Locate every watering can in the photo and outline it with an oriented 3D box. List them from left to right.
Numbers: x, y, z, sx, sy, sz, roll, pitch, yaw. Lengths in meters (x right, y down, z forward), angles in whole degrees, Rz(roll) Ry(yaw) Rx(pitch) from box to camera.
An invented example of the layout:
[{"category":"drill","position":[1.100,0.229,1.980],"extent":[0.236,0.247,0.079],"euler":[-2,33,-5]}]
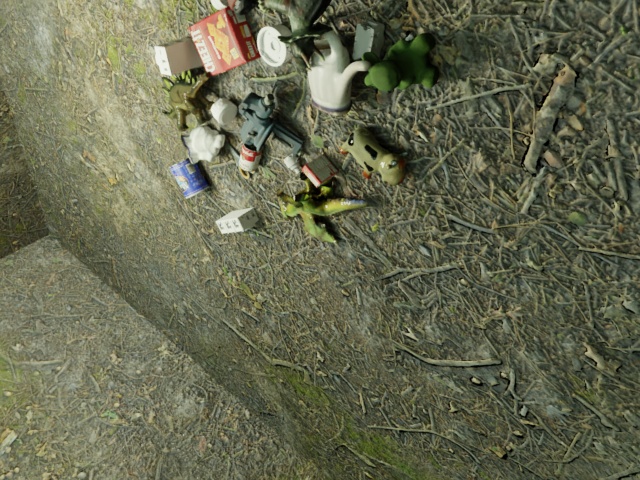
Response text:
[{"category":"watering can","position":[0.038,-0.411,1.289],"extent":[0.355,0.104,0.219],"euler":[-123,19,-46]}]

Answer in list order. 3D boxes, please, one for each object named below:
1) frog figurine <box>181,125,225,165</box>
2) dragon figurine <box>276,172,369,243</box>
[{"category":"frog figurine","position":[-0.400,-0.351,1.853],"extent":[0.158,0.122,0.139],"euler":[-18,76,22]},{"category":"dragon figurine","position":[0.005,-0.084,1.661],"extent":[0.413,0.124,0.237],"euler":[21,149,36]}]
